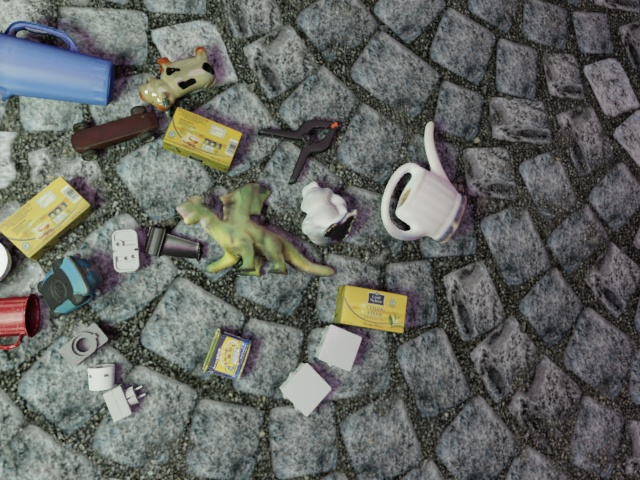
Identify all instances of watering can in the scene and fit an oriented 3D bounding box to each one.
[{"bbox_3d":[0.301,-0.139,1.391,0.223,0.103,0.352,32,73,-9],"label":"watering can"}]

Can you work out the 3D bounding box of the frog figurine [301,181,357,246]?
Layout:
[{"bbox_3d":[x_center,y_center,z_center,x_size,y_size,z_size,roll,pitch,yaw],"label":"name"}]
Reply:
[{"bbox_3d":[0.004,-0.066,1.314,0.138,0.120,0.161,-44,58,-9],"label":"frog figurine"}]

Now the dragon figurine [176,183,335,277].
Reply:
[{"bbox_3d":[-0.150,-0.029,1.256,0.410,0.121,0.246,5,73,-31],"label":"dragon figurine"}]
